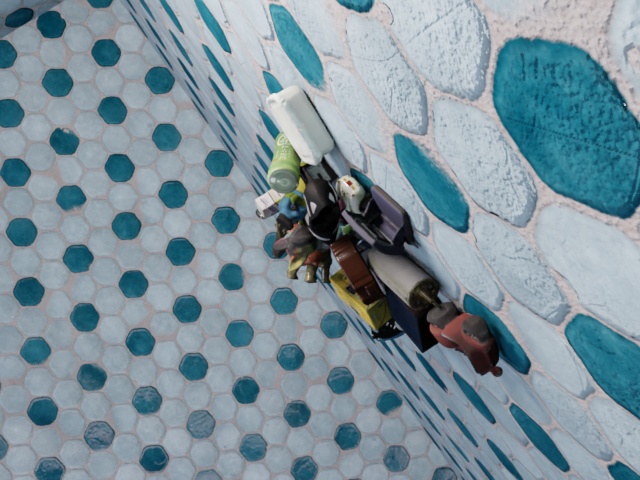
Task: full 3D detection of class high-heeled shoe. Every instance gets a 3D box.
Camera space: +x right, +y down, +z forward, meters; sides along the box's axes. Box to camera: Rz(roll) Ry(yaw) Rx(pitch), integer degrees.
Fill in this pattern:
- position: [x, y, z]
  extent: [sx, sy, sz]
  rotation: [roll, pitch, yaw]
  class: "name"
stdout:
- position: [0.017, -0.042, 1.151]
  extent: [0.145, 0.086, 0.248]
  rotation: [62, 176, 46]
  class: "high-heeled shoe"

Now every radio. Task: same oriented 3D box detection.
- position: [0.224, 0.166, 1.267]
  extent: [0.131, 0.073, 0.229]
  rotation: [51, 170, 33]
  class: "radio"

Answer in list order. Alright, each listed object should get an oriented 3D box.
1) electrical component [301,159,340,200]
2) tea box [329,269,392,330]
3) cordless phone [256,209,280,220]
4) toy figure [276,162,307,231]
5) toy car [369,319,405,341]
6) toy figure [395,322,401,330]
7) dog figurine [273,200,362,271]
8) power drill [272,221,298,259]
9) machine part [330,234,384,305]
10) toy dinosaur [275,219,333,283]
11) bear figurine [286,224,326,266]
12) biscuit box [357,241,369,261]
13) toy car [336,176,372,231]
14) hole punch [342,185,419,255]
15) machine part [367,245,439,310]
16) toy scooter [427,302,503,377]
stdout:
- position: [0.003, -0.139, 1.267]
  extent: [0.119, 0.075, 0.048]
  rotation: [52, 172, -6]
  class: "electrical component"
- position: [0.109, 0.151, 1.433]
  extent: [0.170, 0.068, 0.098]
  rotation: [37, 162, 46]
  class: "tea box"
- position: [-0.094, -0.102, 1.603]
  extent: [0.147, 0.184, 0.088]
  rotation: [49, 166, 39]
  class: "cordless phone"
- position: [-0.047, -0.113, 1.319]
  extent: [0.089, 0.180, 0.082]
  rotation: [45, 159, -30]
  class: "toy figure"
- position: [0.189, 0.219, 1.609]
  extent: [0.103, 0.109, 0.161]
  rotation: [-106, -4, -58]
  class: "toy car"
- position: [0.239, 0.215, 1.455]
  extent: [0.064, 0.058, 0.154]
  rotation: [15, 167, 3]
  class: "toy figure"
- position: [-0.003, -0.004, 1.350]
  extent: [0.108, 0.219, 0.191]
  rotation: [56, 173, 18]
  class: "dog figurine"
- position: [-0.080, -0.040, 1.759]
  extent: [0.086, 0.232, 0.207]
  rotation: [20, 179, 23]
  class: "power drill"
- position: [0.085, 0.070, 1.239]
  extent: [0.179, 0.056, 0.179]
  rotation: [58, -177, -5]
  class: "machine part"
- position: [-0.040, 0.032, 1.665]
  extent: [0.105, 0.198, 0.471]
  rotation: [6, 176, 20]
  class: "toy dinosaur"
- position: [0.005, -0.008, 1.477]
  extent: [0.120, 0.196, 0.132]
  rotation: [58, 158, 9]
  class: "bear figurine"
- position: [0.154, 0.100, 1.441]
  extent: [0.202, 0.059, 0.063]
  rotation: [57, 170, -21]
  class: "biscuit box"
- position: [0.082, -0.065, 1.162]
  extent: [0.074, 0.056, 0.201]
  rotation: [50, 171, 31]
  class: "toy car"
- position: [0.114, -0.025, 1.039]
  extent: [0.142, 0.092, 0.115]
  rotation: [44, 172, 36]
  class: "hole punch"
- position: [0.173, 0.074, 1.142]
  extent: [0.243, 0.079, 0.079]
  rotation: [44, 167, 53]
  class: "machine part"
- position: [0.282, 0.193, 1.018]
  extent: [0.135, 0.075, 0.184]
  rotation: [55, 168, -13]
  class: "toy scooter"
